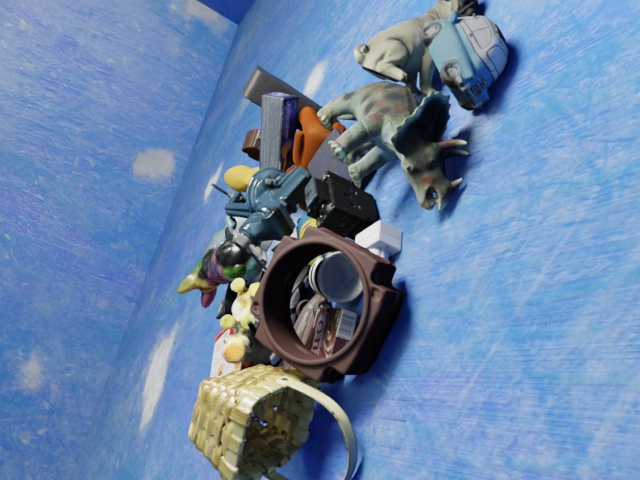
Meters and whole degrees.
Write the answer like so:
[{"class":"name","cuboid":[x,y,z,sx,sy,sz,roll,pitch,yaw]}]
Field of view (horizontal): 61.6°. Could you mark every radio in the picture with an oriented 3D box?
[{"class":"radio","cuboid":[-0.073,-0.326,1.295,0.073,0.229,0.131,-55,22,15]}]

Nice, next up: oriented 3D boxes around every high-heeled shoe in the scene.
[{"class":"high-heeled shoe","cuboid":[-0.055,0.146,1.061,0.086,0.145,0.249,9,45,43]}]

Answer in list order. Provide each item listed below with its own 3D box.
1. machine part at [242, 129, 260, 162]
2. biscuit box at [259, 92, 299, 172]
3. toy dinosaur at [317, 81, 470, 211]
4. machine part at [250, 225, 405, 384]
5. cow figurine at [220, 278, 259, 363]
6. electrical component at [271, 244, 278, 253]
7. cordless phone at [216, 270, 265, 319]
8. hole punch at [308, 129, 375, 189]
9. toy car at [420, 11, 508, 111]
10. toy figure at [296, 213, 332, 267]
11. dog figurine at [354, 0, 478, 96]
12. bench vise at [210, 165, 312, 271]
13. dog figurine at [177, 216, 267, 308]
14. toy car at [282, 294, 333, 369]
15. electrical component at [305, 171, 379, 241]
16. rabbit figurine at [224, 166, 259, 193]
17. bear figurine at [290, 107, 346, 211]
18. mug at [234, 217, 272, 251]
[{"class":"machine part","cuboid":[-0.111,-0.219,1.353,0.179,0.179,0.056,5,73,65]},{"class":"biscuit box","cuboid":[-0.094,-0.227,1.216,0.063,0.059,0.202,19,116,29]},{"class":"toy dinosaur","cuboid":[0.106,-0.200,0.892,0.192,0.131,0.405,-28,36,9]},{"class":"machine part","cuboid":[0.006,0.094,0.804,0.201,0.087,0.201,28,96,30]},{"class":"cow figurine","cuboid":[-0.152,0.169,1.068,0.098,0.068,0.167,79,-159,-63]},{"class":"electrical component","cuboid":[-0.076,0.073,1.120,0.048,0.075,0.119,-34,35,51]},{"class":"cordless phone","cuboid":[-0.209,0.132,1.336,0.184,0.089,0.146,-28,44,61]},{"class":"hole punch","cuboid":[0.043,-0.143,1.062,0.142,0.092,0.116,-50,32,24]},{"class":"toy car","cuboid":[0.223,-0.277,0.799,0.103,0.109,0.162,-32,46,24]},{"class":"toy figure","cuboid":[0.000,-0.006,1.034,0.180,0.089,0.082,-102,24,-67]},{"class":"dog figurine","cuboid":[0.165,-0.358,0.915,0.121,0.172,0.190,41,113,54]},{"class":"bench vise","cuboid":[-0.128,-0.064,1.112,0.241,0.128,0.223,8,62,46]},{"class":"dog figurine","cuboid":[-0.223,0.071,1.193,0.219,0.108,0.192,-50,29,14]},{"class":"toy car","cuboid":[-0.034,0.188,0.960,0.089,0.053,0.202,-10,61,66]},{"class":"electrical component","cuboid":[0.036,-0.057,0.937,0.058,0.134,0.115,-53,29,29]},{"class":"rabbit figurine","cuboid":[-0.157,-0.129,1.357,0.162,0.173,0.122,-8,57,67]},{"class":"bear figurine","cuboid":[-0.026,-0.175,1.201,0.195,0.120,0.132,-59,21,28]},{"class":"mug","cuboid":[-0.186,-0.008,1.383,0.081,0.107,0.109,4,70,66]}]
